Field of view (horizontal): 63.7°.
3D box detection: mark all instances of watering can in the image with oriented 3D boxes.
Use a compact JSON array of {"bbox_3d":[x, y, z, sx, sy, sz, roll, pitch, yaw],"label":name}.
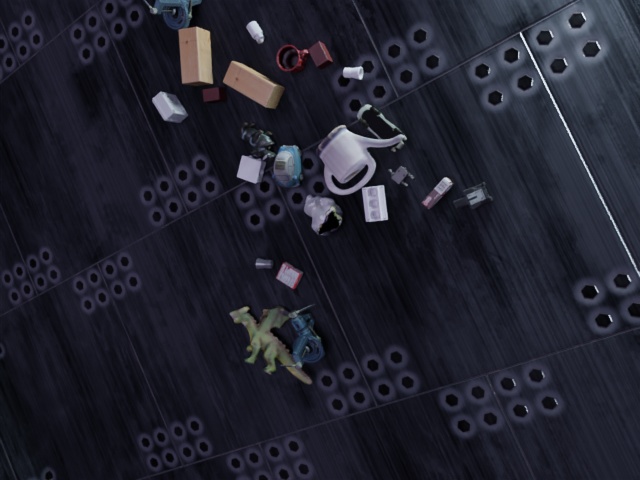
[{"bbox_3d":[0.121,-0.313,1.817,0.226,0.105,0.342,51,123,9],"label":"watering can"}]

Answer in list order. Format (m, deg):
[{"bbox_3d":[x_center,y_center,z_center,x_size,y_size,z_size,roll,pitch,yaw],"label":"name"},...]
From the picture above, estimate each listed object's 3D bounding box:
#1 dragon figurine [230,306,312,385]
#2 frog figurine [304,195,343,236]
[{"bbox_3d":[-0.181,0.383,2.030,0.412,0.122,0.242,18,95,17],"label":"dragon figurine"},{"bbox_3d":[0.006,-0.096,1.916,0.162,0.123,0.135,42,125,50],"label":"frog figurine"}]
